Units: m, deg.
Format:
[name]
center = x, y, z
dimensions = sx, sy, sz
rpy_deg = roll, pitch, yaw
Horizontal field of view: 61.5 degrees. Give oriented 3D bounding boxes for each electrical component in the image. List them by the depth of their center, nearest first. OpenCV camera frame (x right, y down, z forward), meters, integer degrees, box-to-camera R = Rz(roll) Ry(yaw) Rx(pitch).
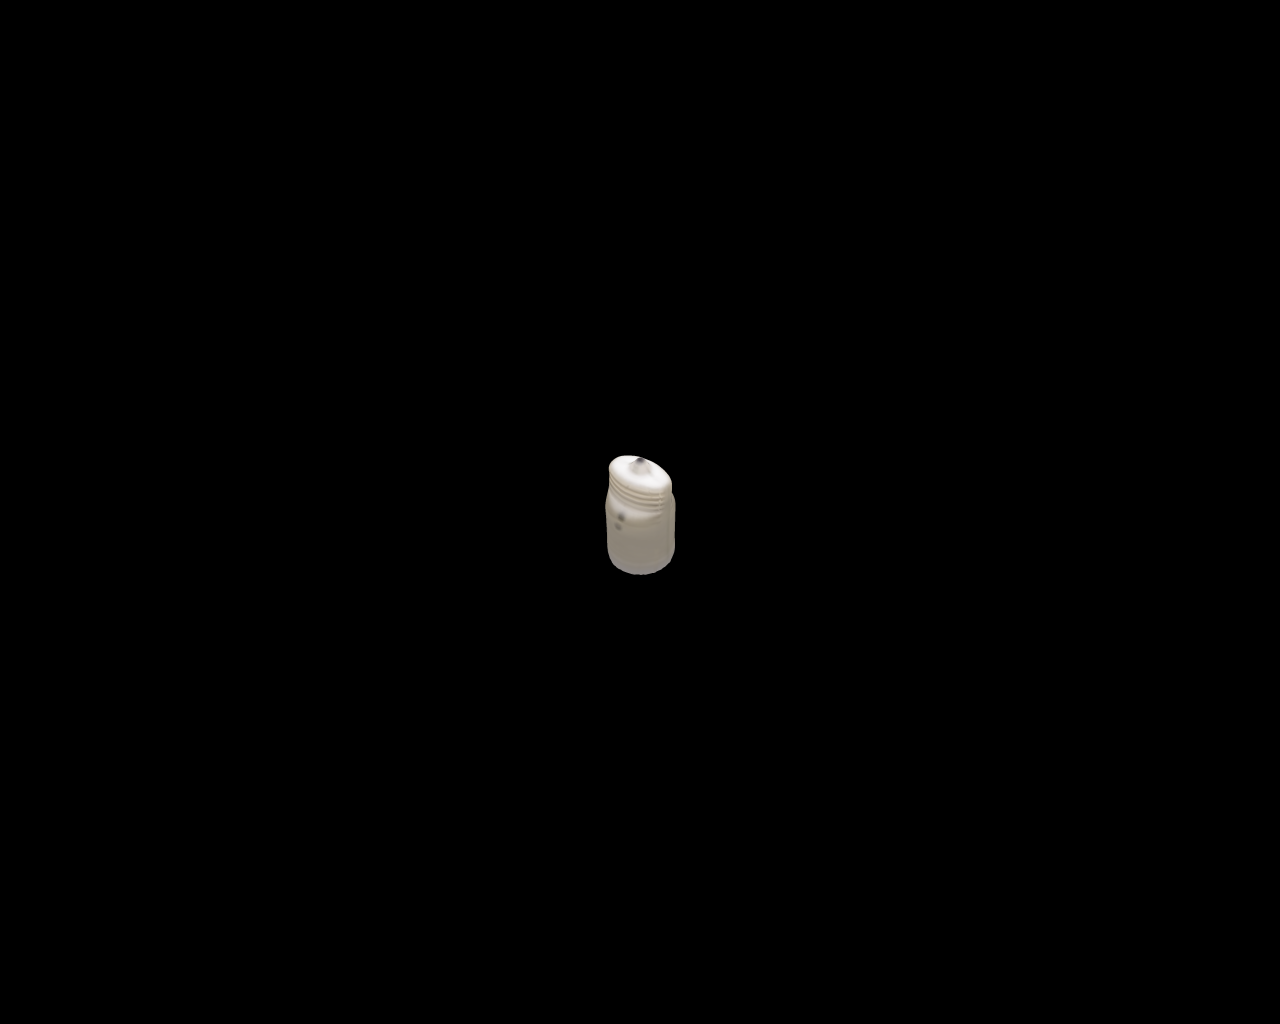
[electrical component]
center = 0.001, -0.003, 0.650
dimensions = 0.043, 0.080, 0.043
rpy_deg = 0, 43, 0
